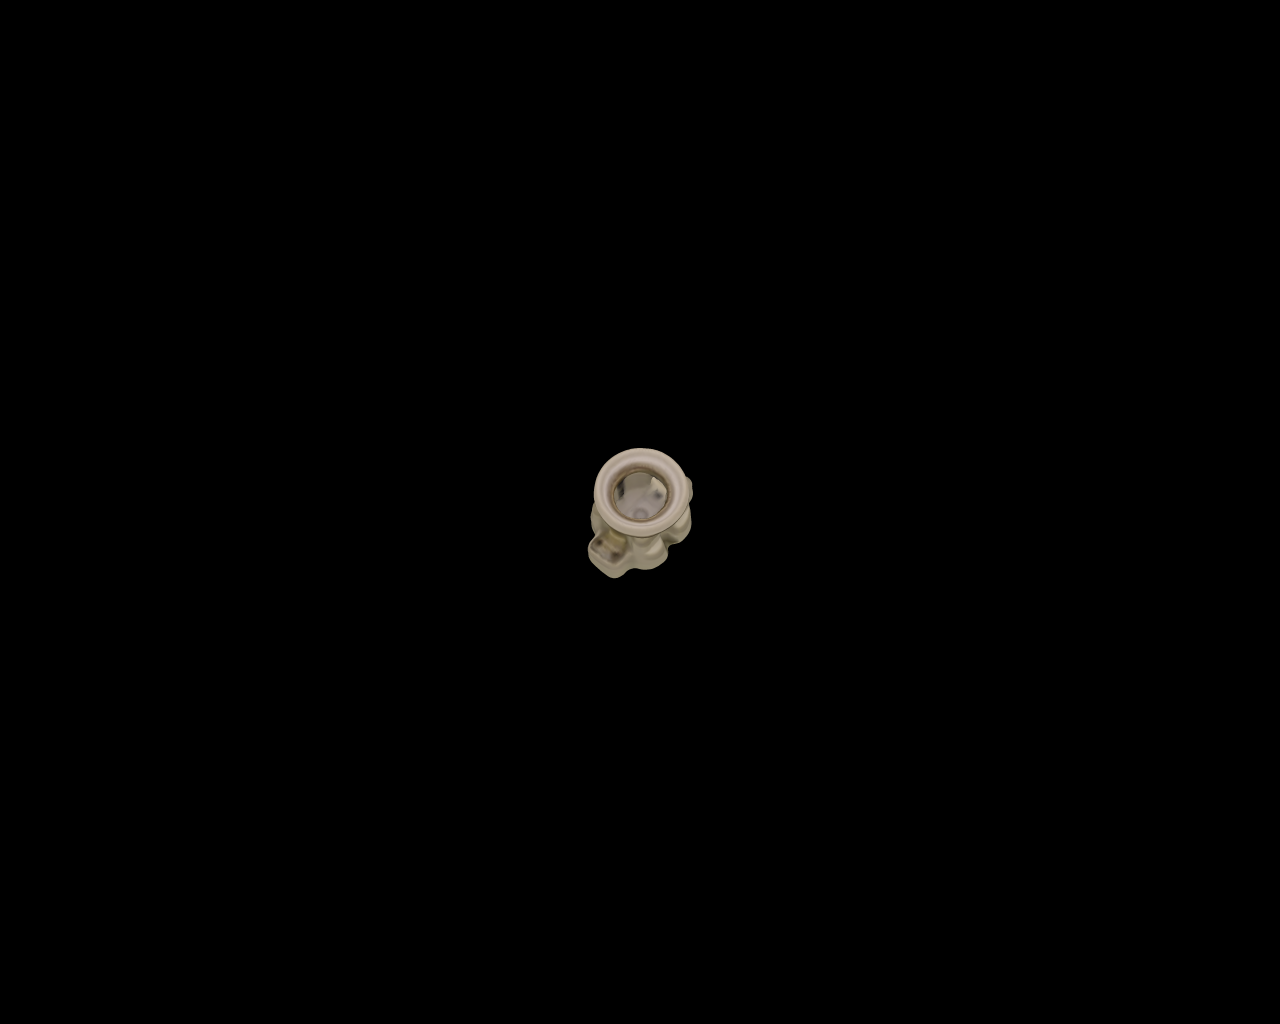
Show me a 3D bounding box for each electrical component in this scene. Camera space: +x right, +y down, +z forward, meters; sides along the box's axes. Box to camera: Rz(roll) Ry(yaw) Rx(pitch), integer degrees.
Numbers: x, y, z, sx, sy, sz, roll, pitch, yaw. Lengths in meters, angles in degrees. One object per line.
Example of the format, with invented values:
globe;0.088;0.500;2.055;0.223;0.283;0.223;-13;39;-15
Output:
electrical component;0.001;-0.003;0.650;0.058;0.078;0.057;38;-19;16
